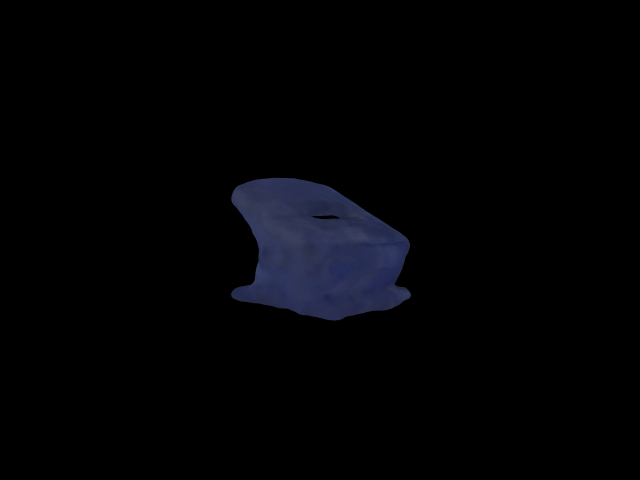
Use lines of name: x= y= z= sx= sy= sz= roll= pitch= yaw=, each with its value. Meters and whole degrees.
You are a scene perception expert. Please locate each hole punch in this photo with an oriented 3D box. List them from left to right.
hole punch: x=0.004 y=0.001 z=0.400 sx=0.100 sy=0.091 sz=0.109 roll=4 pitch=6 yaw=44
